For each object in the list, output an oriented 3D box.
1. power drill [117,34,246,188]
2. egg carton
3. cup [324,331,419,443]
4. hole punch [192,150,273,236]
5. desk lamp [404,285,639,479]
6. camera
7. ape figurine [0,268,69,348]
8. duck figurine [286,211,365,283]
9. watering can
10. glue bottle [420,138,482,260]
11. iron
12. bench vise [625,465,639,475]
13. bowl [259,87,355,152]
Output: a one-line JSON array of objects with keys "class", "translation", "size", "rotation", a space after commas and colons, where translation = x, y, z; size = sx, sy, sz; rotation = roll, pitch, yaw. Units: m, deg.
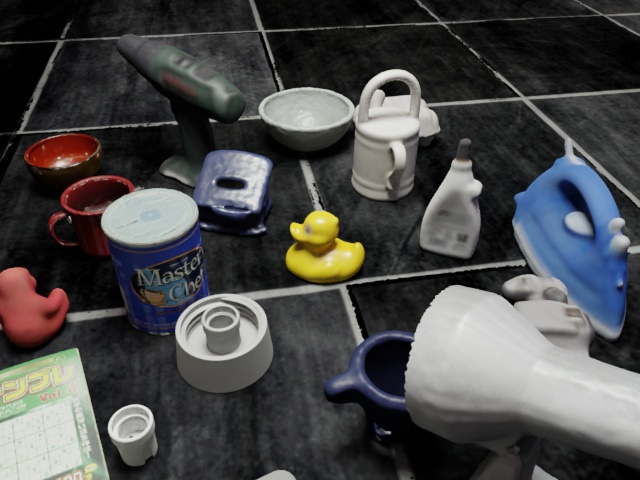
[{"class": "power drill", "translation": [-0.215, -0.196, 0.891], "size": [0.229, 0.208, 0.076], "rotation": [22, 43, 24]}, {"class": "egg carton", "translation": [0.135, -0.210, 1.032], "size": [0.150, 0.069, 0.107], "rotation": [-8, 39, -12]}, {"class": "cup", "translation": [0.060, 0.153, 0.549], "size": [0.118, 0.095, 0.091], "rotation": [-10, 40, -14]}, {"class": "hole punch", "translation": [-0.123, -0.069, 0.828], "size": [0.108, 0.091, 0.101], "rotation": [7, 39, 7]}, {"class": "desk lamp", "translation": [0.166, 0.157, 0.451], "size": [0.202, 0.214, 0.118], "rotation": [27, 45, 29]}, {"class": "camera", "translation": [0.208, 0.099, 0.617], "size": [0.137, 0.101, 0.143], "rotation": [2, 38, 1]}, {"class": "ape figurine", "translation": [-0.332, 0.069, 0.646], "size": [0.078, 0.092, 0.076], "rotation": [2, 38, 1]}, {"class": "duck figurine", "translation": [0.007, 0.003, 0.745], "size": [0.104, 0.086, 0.077], "rotation": [5, 38, 5]}, {"class": "watering can", "translation": [0.099, -0.170, 0.879], "size": [0.101, 0.194, 0.172], "rotation": [-21, 43, -25]}, {"class": "glue bottle", "translation": [0.179, -0.055, 0.752], "size": [0.078, 0.173, 0.037], "rotation": [14, 40, 15]}, {"class": "iron", "translation": [0.340, -0.013, 0.730], "size": [0.118, 0.141, 0.258], "rotation": [-2, 38, -3]}, {"class": "bench vise", "translation": [0.370, 0.159, 0.450], "size": [0.207, 0.220, 0.122], "rotation": [18, 41, 20]}, {"class": "bowl", "translation": [-0.023, -0.204, 1.015], "size": [0.167, 0.075, 0.167], "rotation": [1, 38, 0]}]
